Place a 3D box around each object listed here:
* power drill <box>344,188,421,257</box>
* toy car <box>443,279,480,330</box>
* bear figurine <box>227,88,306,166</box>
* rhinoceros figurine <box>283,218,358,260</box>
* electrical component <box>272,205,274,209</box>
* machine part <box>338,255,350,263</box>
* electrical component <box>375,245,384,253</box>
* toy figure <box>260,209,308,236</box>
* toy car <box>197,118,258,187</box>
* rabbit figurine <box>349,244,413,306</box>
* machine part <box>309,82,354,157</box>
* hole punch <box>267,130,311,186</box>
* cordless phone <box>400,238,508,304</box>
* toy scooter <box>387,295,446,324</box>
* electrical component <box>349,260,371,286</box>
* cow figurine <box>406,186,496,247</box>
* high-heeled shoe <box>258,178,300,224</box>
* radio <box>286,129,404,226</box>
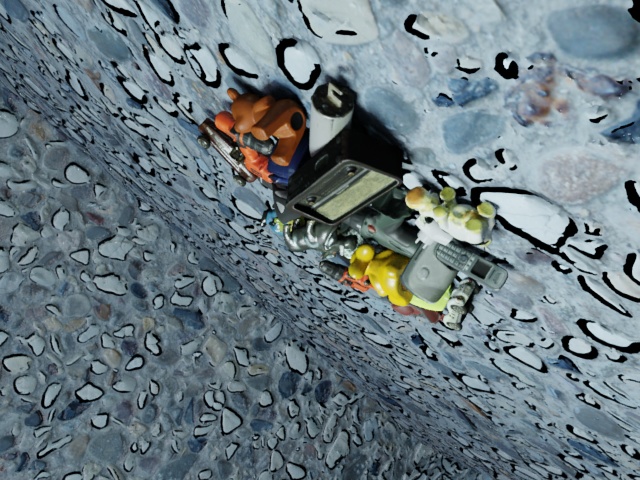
[{"bbox_3d":[0.125,-0.053,1.172,0.232,0.086,0.207,31,156,15],"label":"power drill"},{"bbox_3d":[0.334,0.156,1.282,0.056,0.073,0.201,29,159,22],"label":"toy car"},{"bbox_3d":[-0.128,-0.245,1.117,0.196,0.132,0.120,16,155,35],"label":"bear figurine"},{"bbox_3d":[-0.003,-0.004,1.289,0.191,0.073,0.112,-1,104,29],"label":"rhinoceros figurine"},{"bbox_3d":[-0.056,-0.071,1.493,0.114,0.058,0.134,46,160,-28],"label":"electrical component"},{"bbox_3d":[0.093,0.027,1.480,0.084,0.039,0.139,32,159,1],"label":"machine part"},{"bbox_3d":[0.173,0.077,1.396,0.119,0.048,0.075,54,-179,-36],"label":"electrical component"},{"bbox_3d":[-0.064,-0.049,1.391,0.180,0.082,0.089,12,139,17],"label":"toy figure"},{"bbox_3d":[-0.231,-0.230,1.394,0.202,0.089,0.053,49,160,-25],"label":"toy car"},{"bbox_3d":[0.133,0.069,1.265,0.162,0.121,0.173,15,-170,-46],"label":"rabbit figurine"},{"bbox_3d":[0.019,-0.211,1.003,0.079,0.079,0.243,34,161,12],"label":"machine part"},{"bbox_3d":[-0.052,-0.178,1.162,0.142,0.116,0.092,19,146,43],"label":"hole punch"},{"bbox_3d":[0.274,0.077,1.097,0.184,0.146,0.088,29,167,29],"label":"cordless phone"},{"bbox_3d":[0.270,0.177,1.454,0.135,0.075,0.184,41,157,-11],"label":"toy scooter"},{"bbox_3d":[0.113,0.071,1.399,0.102,0.045,0.078,57,178,-32],"label":"electrical component"},{"bbox_3d":[0.242,-0.045,1.004,0.168,0.068,0.098,27,164,31],"label":"cow figurine"},{"bbox_3d":[-0.116,-0.108,1.377,0.249,0.145,0.086,12,148,48],"label":"high-heeled shoe"},{"bbox_3d":[0.039,-0.113,1.029,0.131,0.073,0.229,19,148,-29],"label":"radio"}]
